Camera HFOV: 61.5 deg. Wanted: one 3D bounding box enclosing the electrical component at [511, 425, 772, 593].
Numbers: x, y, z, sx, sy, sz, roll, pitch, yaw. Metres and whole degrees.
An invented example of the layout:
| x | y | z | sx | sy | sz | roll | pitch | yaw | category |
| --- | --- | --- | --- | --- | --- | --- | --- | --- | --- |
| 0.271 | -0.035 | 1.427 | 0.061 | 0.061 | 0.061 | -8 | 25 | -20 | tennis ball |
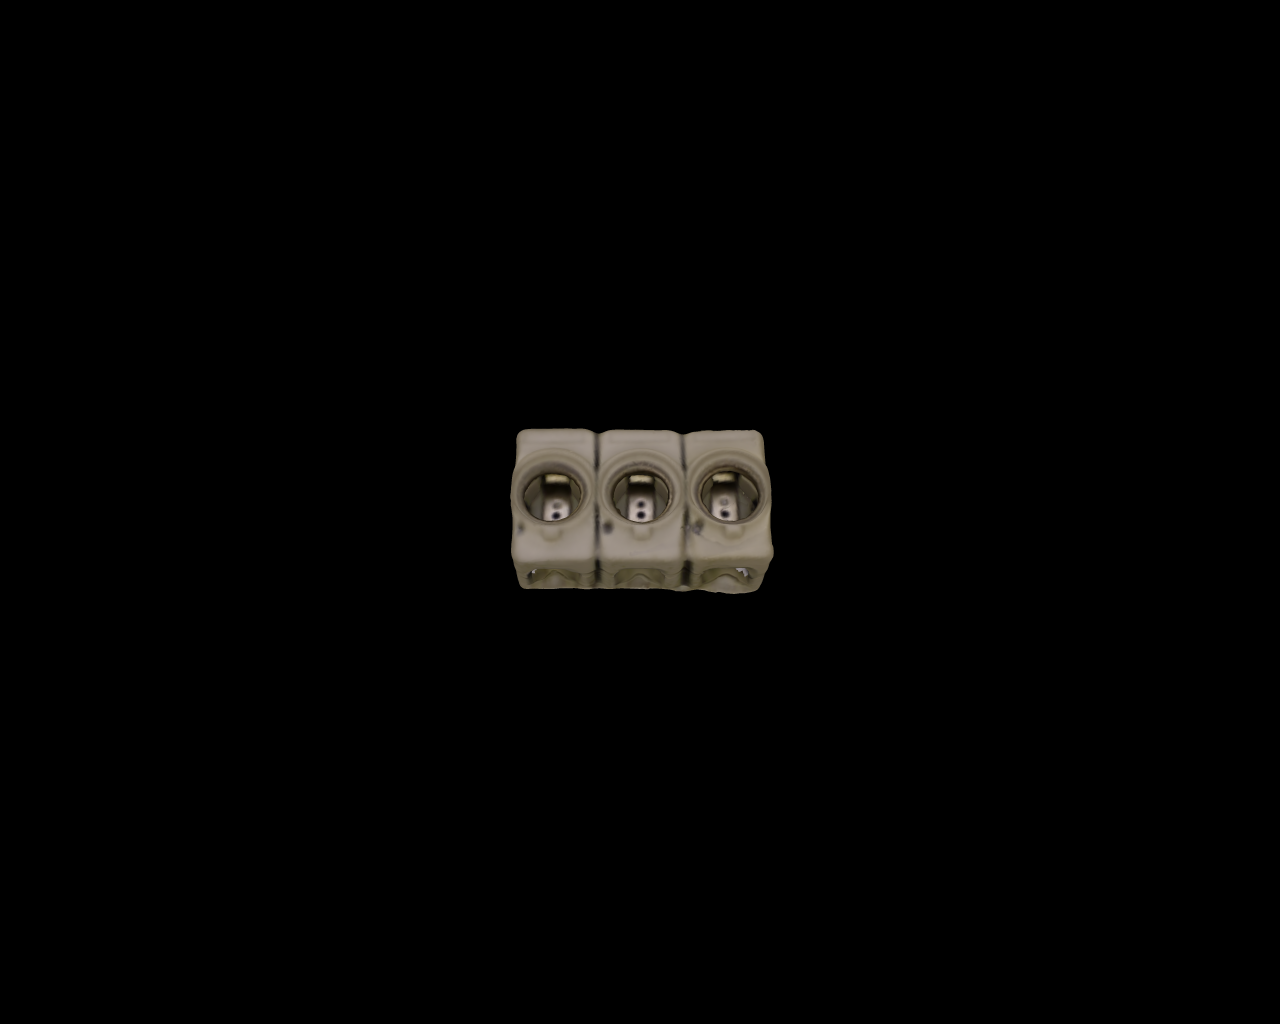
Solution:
| x | y | z | sx | sy | sz | roll | pitch | yaw | category |
| --- | --- | --- | --- | --- | --- | --- | --- | --- | --- |
| 0.001 | -0.003 | 0.650 | 0.150 | 0.089 | 0.061 | 0 | -25 | 0 | electrical component |
